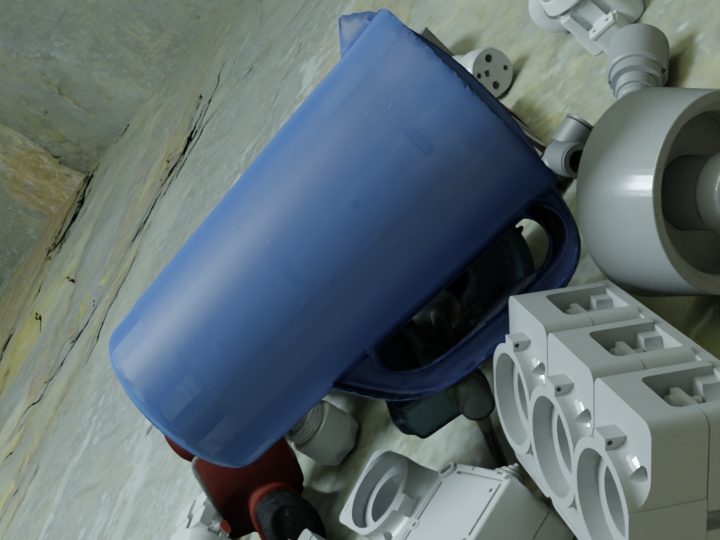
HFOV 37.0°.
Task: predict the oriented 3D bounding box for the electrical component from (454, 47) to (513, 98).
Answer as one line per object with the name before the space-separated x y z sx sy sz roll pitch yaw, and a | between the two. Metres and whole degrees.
electrical component | 0.102 -0.170 0.946 0.045 0.045 0.055 -60 22 -11

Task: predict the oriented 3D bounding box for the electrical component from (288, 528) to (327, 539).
electrical component | -0.037 0.223 0.641 0.121 0.063 0.079 -58 21 -5

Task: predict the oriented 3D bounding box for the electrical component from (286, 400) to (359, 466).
electrical component | -0.036 0.115 0.799 0.043 0.062 0.043 -45 23 26

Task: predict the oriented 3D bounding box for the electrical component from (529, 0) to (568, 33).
electrical component | 0.166 -0.230 0.898 0.048 0.048 0.062 -42 18 32

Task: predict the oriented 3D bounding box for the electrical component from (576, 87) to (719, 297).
electrical component | 0.167 -0.038 0.528 0.060 0.108 0.108 8 65 60

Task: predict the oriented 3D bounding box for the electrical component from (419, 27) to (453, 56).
electrical component | 0.047 -0.193 1.071 0.099 0.064 0.099 -45 23 26

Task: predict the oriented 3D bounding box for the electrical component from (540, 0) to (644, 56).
electrical component | 0.176 -0.207 0.822 0.058 0.057 0.078 -42 25 33

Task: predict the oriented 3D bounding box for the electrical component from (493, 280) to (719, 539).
electrical component | 0.114 0.073 0.477 0.150 0.062 0.089 -126 29 -68

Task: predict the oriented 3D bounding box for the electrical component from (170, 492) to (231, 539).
electrical component | -0.127 0.215 0.875 0.066 0.048 0.055 -43 17 31

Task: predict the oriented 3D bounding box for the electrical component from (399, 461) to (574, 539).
electrical component | 0.063 0.145 0.552 0.096 0.061 0.062 -54 19 -19

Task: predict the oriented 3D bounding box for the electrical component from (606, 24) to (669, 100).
electrical component | 0.184 -0.129 0.714 0.040 0.040 0.078 -35 29 43

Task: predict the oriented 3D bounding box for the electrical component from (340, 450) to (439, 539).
electrical component | 0.031 0.141 0.625 0.050 0.056 0.089 -61 21 -12
